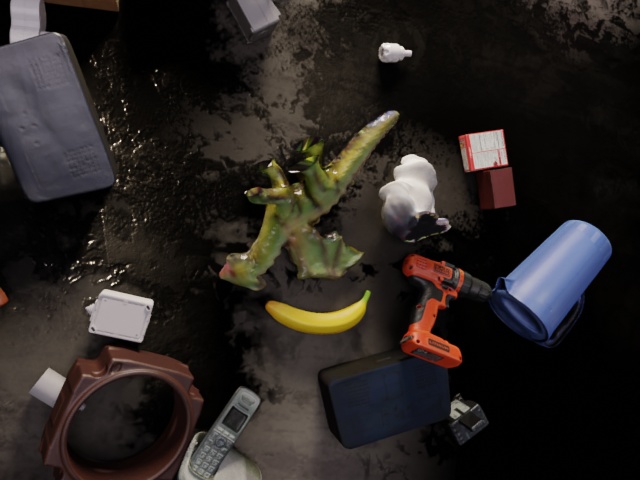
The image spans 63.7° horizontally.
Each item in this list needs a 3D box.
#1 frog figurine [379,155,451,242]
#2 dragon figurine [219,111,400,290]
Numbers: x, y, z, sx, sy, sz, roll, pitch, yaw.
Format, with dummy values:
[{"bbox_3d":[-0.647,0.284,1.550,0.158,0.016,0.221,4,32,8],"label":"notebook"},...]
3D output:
[{"bbox_3d":[0.163,-0.082,0.949,0.137,0.120,0.163,7,54,-37],"label":"frog figurine"},{"bbox_3d":[0.003,-0.046,0.910,0.413,0.123,0.239,-27,115,-13],"label":"dragon figurine"}]
